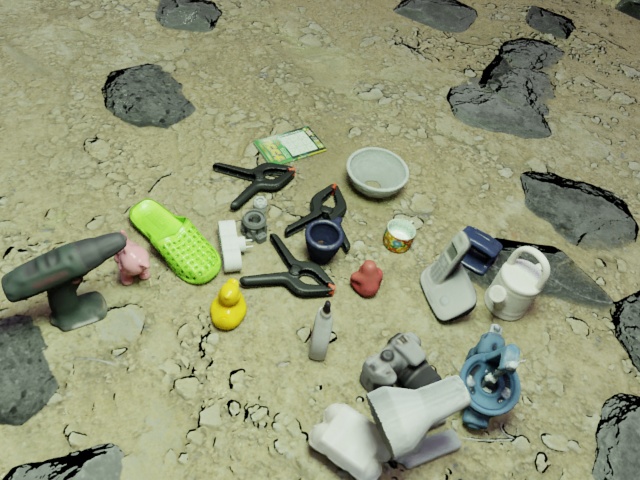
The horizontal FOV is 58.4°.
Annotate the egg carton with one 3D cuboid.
[{"bbox_3d":[0.058,0.377,1.064,0.150,0.069,0.107,30,52,15],"label":"egg carton"}]

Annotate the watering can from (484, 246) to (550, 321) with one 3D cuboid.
[{"bbox_3d":[0.445,0.095,1.282,0.100,0.194,0.173,29,52,14],"label":"watering can"}]

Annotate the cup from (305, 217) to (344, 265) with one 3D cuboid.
[{"bbox_3d":[0.012,0.005,1.345,0.091,0.095,0.118,30,52,15],"label":"cup"}]

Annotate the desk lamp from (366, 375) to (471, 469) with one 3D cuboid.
[{"bbox_3d":[0.175,0.324,1.034,0.204,0.213,0.117,-13,54,-20],"label":"desk lamp"}]

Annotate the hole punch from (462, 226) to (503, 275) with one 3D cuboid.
[{"bbox_3d":[0.389,0.010,1.409,0.108,0.091,0.101,33,53,17],"label":"hole punch"}]

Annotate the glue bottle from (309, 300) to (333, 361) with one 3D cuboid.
[{"bbox_3d":[0.005,0.172,1.155,0.037,0.173,0.078,7,50,-4],"label":"glue bottle"}]

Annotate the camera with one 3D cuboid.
[{"bbox_3d":[0.175,0.268,1.154,0.143,0.101,0.136,-30,61,-29],"label":"camera"}]

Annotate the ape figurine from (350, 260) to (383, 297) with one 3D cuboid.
[{"bbox_3d":[0.109,0.080,1.302,0.078,0.092,0.076,4,50,-6],"label":"ape figurine"}]

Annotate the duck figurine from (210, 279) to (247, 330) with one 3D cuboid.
[{"bbox_3d":[-0.193,0.130,1.211,0.077,0.086,0.104,11,50,-1],"label":"duck figurine"}]

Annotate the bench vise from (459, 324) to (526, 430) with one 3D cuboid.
[{"bbox_3d":[0.333,0.241,1.126,0.121,0.220,0.207,4,50,-6],"label":"bench vise"}]

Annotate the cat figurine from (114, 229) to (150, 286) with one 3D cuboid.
[{"bbox_3d":[-0.406,0.034,1.232,0.067,0.118,0.127,-18,56,-22],"label":"cat figurine"}]

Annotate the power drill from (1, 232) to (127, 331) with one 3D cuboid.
[{"bbox_3d":[-0.481,0.084,1.119,0.230,0.208,0.075,-20,57,-24],"label":"power drill"}]

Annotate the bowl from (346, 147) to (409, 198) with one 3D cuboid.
[{"bbox_3d":[0.148,-0.166,1.522,0.167,0.075,0.167,5,50,-6],"label":"bowl"}]

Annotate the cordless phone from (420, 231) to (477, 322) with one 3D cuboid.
[{"bbox_3d":[0.302,0.081,1.274,0.094,0.185,0.147,-10,53,-17],"label":"cordless phone"}]
